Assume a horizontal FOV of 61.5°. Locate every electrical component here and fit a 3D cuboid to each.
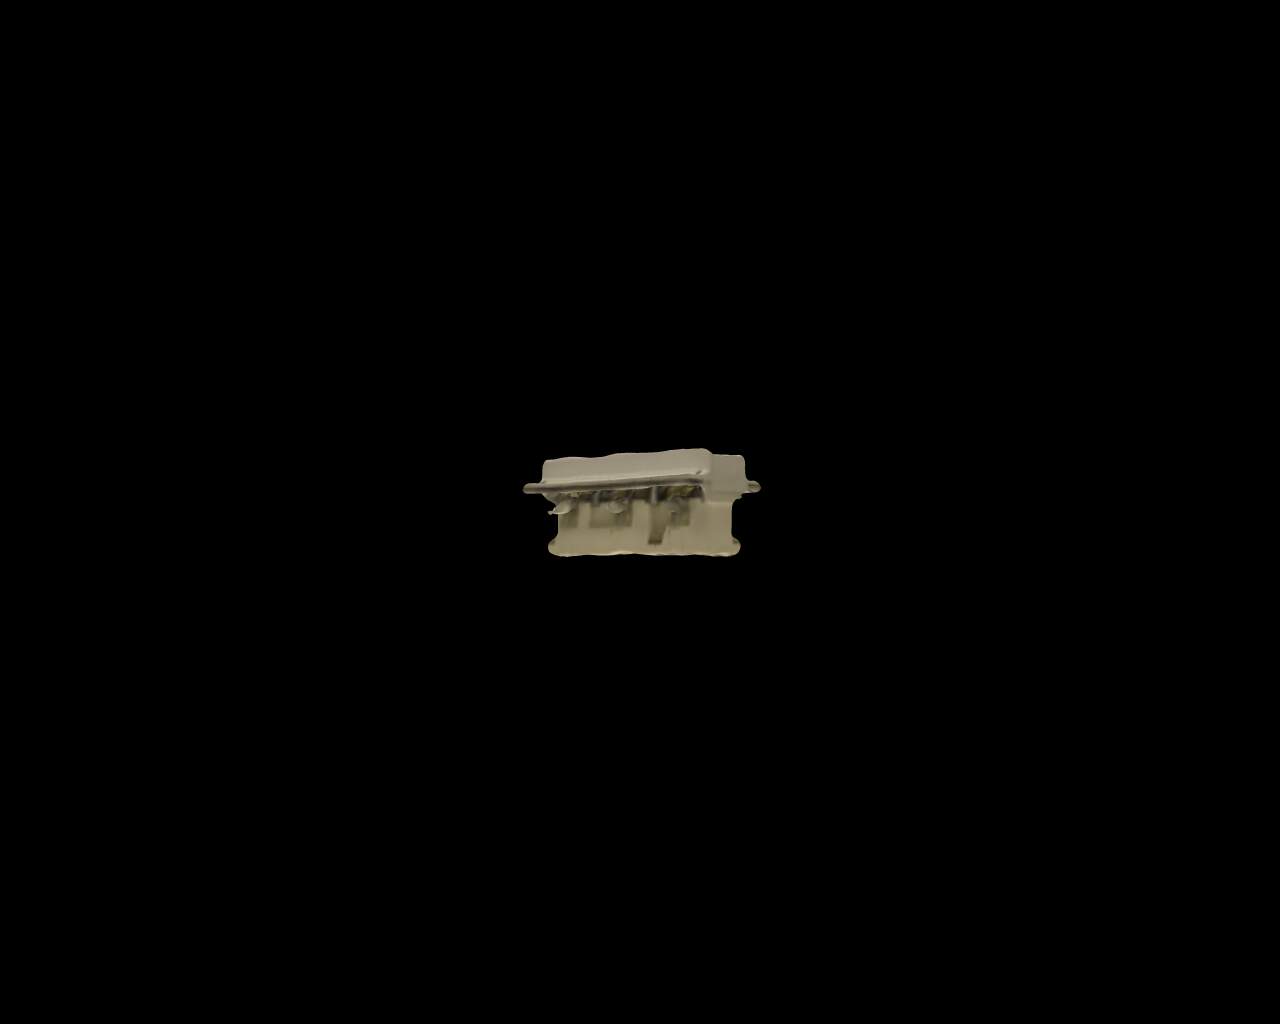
[{"bbox_3d":[0.001,-0.003,0.650,0.121,0.063,0.079,-1,-2,34],"label":"electrical component"}]
